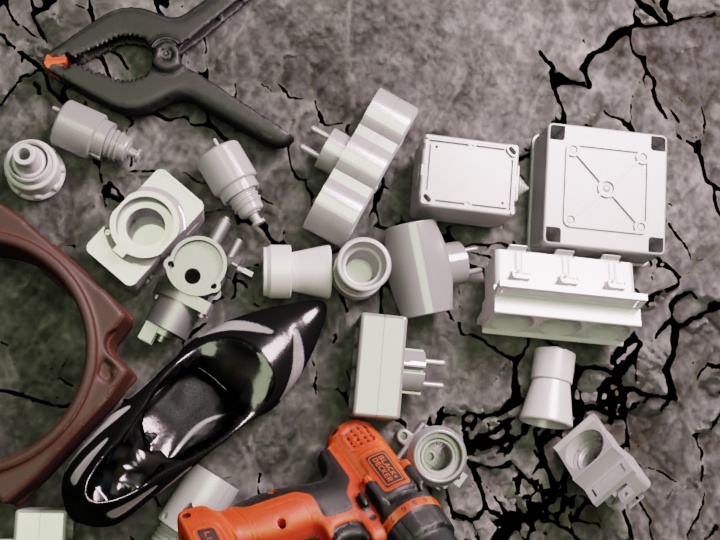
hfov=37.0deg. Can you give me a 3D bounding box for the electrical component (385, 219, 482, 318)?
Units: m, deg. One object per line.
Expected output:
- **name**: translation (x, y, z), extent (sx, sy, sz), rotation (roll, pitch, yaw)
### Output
- **electrical component**: translation (0.066, -0.003, 0.904), extent (0.079, 0.043, 0.077), rotation (-10, 86, -20)

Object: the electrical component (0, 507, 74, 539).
- **electrical component**: translation (-0.262, 0.224, 0.820), extent (0.076, 0.047, 0.083), rotation (2, 80, -7)

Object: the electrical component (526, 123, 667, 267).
- **electrical component**: translation (0.203, -0.064, 0.925), extent (0.109, 0.056, 0.108), rotation (6, 79, -6)

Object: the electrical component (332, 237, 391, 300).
- **electrical component**: translation (0.000, 0.000, 0.889), extent (0.045, 0.055, 0.045), rotation (1, 80, -7)

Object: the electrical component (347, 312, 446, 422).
- **electrical component**: translation (0.033, 0.082, 0.882), extent (0.076, 0.047, 0.083), rotation (6, 79, -5)

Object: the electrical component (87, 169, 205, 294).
- **electrical component**: translation (-0.173, -0.031, 0.873), extent (0.050, 0.055, 0.089), rotation (40, 78, 1)

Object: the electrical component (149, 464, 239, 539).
- **electrical component**: translation (-0.135, 0.196, 0.843), extent (0.043, 0.043, 0.081), rotation (32, 78, 0)

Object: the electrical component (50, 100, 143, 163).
- **electrical component**: translation (-0.218, -0.110, 0.889), extent (0.078, 0.040, 0.040), rotation (24, 78, -2)

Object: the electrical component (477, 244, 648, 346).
- **electrical component**: translation (0.166, 0.021, 0.898), extent (0.121, 0.078, 0.063), rotation (6, 63, -6)

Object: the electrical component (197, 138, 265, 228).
- **electrical component**: translation (-0.104, -0.071, 0.897), extent (0.040, 0.040, 0.078), rotation (-30, 85, -11)

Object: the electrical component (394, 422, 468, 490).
- **electrical component**: translation (0.059, 0.151, 0.869), extent (0.066, 0.055, 0.048), rotation (38, 78, 1)

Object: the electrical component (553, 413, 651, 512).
- **electrical component**: translation (0.199, 0.160, 0.876), extent (0.042, 0.081, 0.064), rotation (-43, 117, 10)

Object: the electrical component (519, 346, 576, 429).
- **electrical component**: translation (0.160, 0.097, 0.899), extent (0.044, 0.044, 0.065), rotation (12, 74, -5)

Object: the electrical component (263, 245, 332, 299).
- **electrical component**: translation (-0.052, 0.001, 0.888), extent (0.055, 0.045, 0.045), rotation (0, 80, -7)

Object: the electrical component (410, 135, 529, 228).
- **electrical component**: translation (0.093, -0.072, 0.911), extent (0.096, 0.061, 0.061), rotation (6, 79, -6)

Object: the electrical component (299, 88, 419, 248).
- **electrical component**: translation (-0.014, -0.095, 0.906), extent (0.074, 0.052, 0.138), rotation (29, 78, -1)

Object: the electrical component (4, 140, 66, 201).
- **electrical component**: translation (-0.266, -0.085, 0.868), extent (0.048, 0.062, 0.048), rotation (1, 80, -7)
